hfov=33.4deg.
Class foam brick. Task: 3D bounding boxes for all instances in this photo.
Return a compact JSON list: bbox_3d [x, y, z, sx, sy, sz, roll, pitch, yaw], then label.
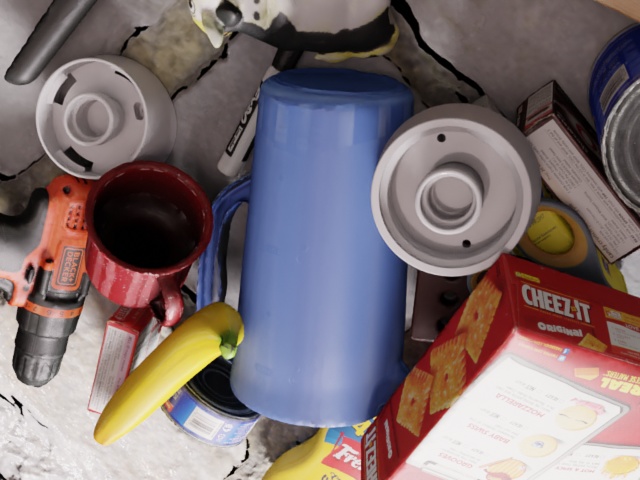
[{"bbox_3d":[0.099,0.035,0.809,0.053,0.051,0.078,7,113,8],"label":"foam brick"}]

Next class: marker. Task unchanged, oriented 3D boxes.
[{"bbox_3d":[-0.044,-0.101,0.799,0.020,0.020,0.121,30,114,-2],"label":"marker"}]

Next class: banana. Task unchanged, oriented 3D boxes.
[{"bbox_3d":[-0.108,0.093,0.788,0.037,0.069,0.198,47,133,-4],"label":"banana"}]

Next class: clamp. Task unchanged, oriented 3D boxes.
[{"bbox_3d":[-0.160,-0.204,0.767,0.210,0.036,0.164,-6,102,11],"label":"clamp"}]

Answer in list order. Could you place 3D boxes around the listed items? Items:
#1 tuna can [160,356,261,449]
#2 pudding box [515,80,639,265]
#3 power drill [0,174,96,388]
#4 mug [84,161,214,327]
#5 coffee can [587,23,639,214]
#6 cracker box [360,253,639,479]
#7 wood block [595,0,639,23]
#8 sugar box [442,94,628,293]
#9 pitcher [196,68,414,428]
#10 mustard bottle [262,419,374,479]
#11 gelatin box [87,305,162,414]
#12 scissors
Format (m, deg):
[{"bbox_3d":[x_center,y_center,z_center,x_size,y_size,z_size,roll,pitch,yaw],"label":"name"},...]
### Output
[{"bbox_3d":[-0.087,0.125,0.864,0.086,0.086,0.034,34,112,-4],"label":"tuna can"},{"bbox_3d":[0.181,-0.048,0.738,0.039,0.090,0.113,-39,100,23],"label":"pudding box"},{"bbox_3d":[-0.270,0.029,0.826,0.187,0.057,0.184,6,108,-34],"label":"power drill"},{"bbox_3d":[-0.128,0.010,0.797,0.117,0.093,0.082,64,154,18],"label":"mug"},{"bbox_3d":[0.229,-0.081,0.687,0.103,0.140,0.103,4,112,9],"label":"coffee can"},{"bbox_3d":[0.142,0.118,0.710,0.164,0.072,0.214,17,133,-15],"label":"cracker box"},{"bbox_3d":[0.148,-0.222,0.675,0.206,0.090,0.091,26,114,-1],"label":"wood block"},{"bbox_3d":[0.154,-0.015,0.755,0.048,0.093,0.176,-33,103,18],"label":"sugar box"},{"bbox_3d":[-0.005,0.001,0.781,0.149,0.145,0.243,-2,110,-16],"label":"pitcher"},{"bbox_3d":[0.039,0.173,0.873,0.096,0.058,0.192,40,113,-1],"label":"mustard bottle"},{"bbox_3d":[-0.156,0.090,0.869,0.030,0.073,0.089,19,114,5],"label":"gelatin box"},{"bbox_3d":[0.200,0.029,0.705,0.202,0.016,0.096,11,111,4],"label":"scissors"}]
